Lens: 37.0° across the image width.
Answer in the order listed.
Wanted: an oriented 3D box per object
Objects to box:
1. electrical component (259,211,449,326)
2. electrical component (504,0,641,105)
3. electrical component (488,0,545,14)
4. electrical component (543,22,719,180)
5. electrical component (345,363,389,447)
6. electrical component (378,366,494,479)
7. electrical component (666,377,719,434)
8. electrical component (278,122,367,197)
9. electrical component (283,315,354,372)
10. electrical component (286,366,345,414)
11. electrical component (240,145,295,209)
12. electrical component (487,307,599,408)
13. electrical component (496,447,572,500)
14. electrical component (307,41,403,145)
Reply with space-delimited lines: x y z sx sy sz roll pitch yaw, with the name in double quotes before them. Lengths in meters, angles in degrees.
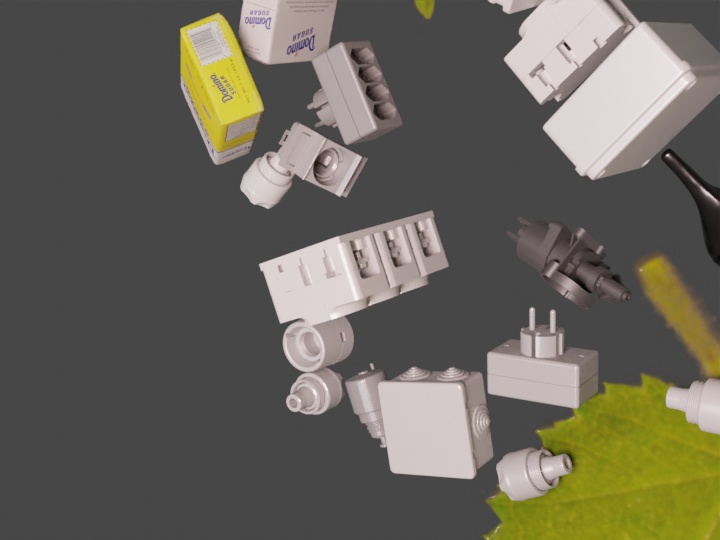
"electrical component" 0.000 0.000 0.935 0.089 0.150 0.061 -18 90 36
"electrical component" 0.163 -0.181 0.841 0.089 0.050 0.055 -44 76 33
"electrical component" 0.130 -0.251 0.816 0.048 0.100 0.099 35 130 27
"electrical component" 0.206 -0.125 0.791 0.056 0.109 0.108 52 124 15
"electrical component" 0.014 0.130 1.026 0.040 0.040 0.078 -15 94 36
"electrical component" 0.071 0.139 0.984 0.100 0.048 0.099 -3 100 34
"electrical component" 0.273 0.105 0.844 0.062 0.043 0.043 9 107 34
"electrical component" -0.040 -0.103 0.983 0.064 0.081 0.042 38 101 50
"electrical component" -0.042 0.069 1.043 0.055 0.047 0.055 9 107 32
"electrical component" -0.047 0.121 1.051 0.043 0.062 0.043 9 107 32
"electrical component" -0.083 -0.093 1.034 0.043 0.043 0.062 50 122 13
"electrical component" 0.155 0.069 0.911 0.083 0.047 0.075 6 105 33
"electrical component" 0.155 0.176 0.941 0.062 0.043 0.043 -23 89 34
"electrical component" -0.016 -0.153 0.971 0.076 0.047 0.083 -23 89 36
